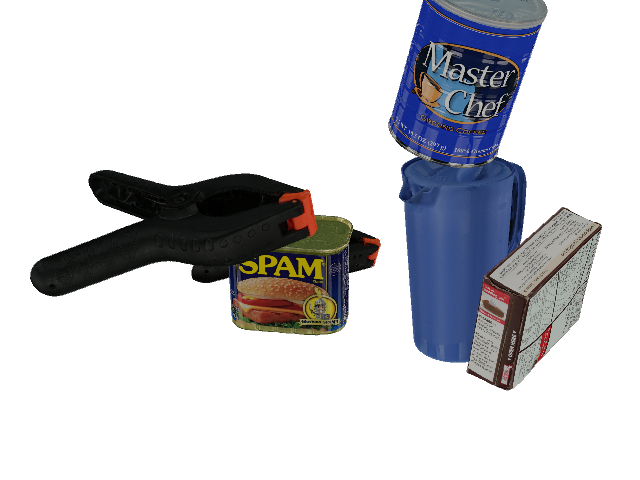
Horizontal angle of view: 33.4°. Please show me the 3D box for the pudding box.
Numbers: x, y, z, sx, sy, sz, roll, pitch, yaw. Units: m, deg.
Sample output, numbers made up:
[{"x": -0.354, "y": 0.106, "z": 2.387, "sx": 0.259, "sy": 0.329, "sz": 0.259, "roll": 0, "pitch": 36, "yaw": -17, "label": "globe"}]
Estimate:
[{"x": 0.153, "y": 0.041, "z": 0.759, "sx": 0.039, "sy": 0.090, "sz": 0.113, "roll": 25, "pitch": 42, "yaw": 28, "label": "pudding box"}]

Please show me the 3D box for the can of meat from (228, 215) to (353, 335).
[{"x": -0.026, "y": 0.027, "z": 0.868, "sx": 0.102, "sy": 0.084, "sz": 0.057, "roll": 4, "pitch": 29, "yaw": 9, "label": "can of meat"}]

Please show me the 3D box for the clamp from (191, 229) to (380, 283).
[{"x": -0.041, "y": 0.006, "z": 1.079, "sx": 0.210, "sy": 0.036, "sz": 0.164, "roll": 10, "pitch": 30, "yaw": -9, "label": "clamp"}]

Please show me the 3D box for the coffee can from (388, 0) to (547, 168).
[{"x": 0.124, "y": -0.149, "z": 0.921, "sx": 0.102, "sy": 0.140, "sz": 0.103, "roll": 9, "pitch": 35, "yaw": -7, "label": "coffee can"}]

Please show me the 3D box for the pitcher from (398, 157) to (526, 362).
[{"x": 0.175, "y": 0.018, "z": 1.304, "sx": 0.149, "sy": 0.243, "sz": 0.145, "roll": 1, "pitch": 22, "yaw": 9, "label": "pitcher"}]

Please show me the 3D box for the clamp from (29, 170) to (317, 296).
[{"x": -0.091, "y": -0.005, "z": 0.653, "sx": 0.172, "sy": 0.039, "sz": 0.120, "roll": -1, "pitch": 41, "yaw": 22, "label": "clamp"}]
